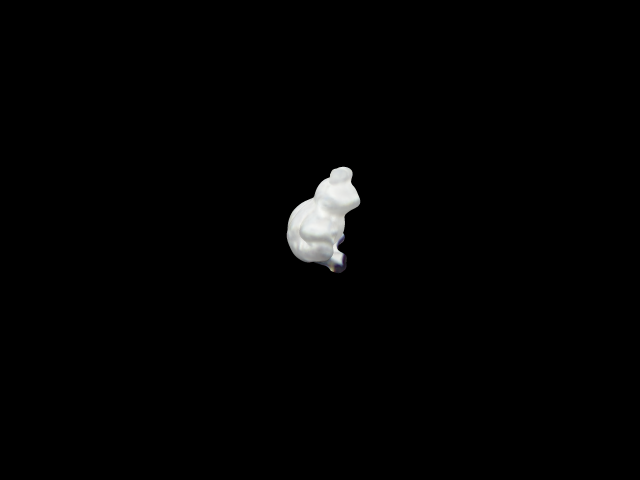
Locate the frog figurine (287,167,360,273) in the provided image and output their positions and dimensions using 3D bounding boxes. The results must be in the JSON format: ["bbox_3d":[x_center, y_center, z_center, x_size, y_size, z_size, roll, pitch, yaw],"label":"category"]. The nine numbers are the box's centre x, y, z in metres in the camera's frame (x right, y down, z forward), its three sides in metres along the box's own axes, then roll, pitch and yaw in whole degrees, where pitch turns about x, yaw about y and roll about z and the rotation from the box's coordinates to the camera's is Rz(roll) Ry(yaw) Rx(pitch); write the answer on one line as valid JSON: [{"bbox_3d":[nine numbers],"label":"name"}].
[{"bbox_3d":[0.003,-0.043,0.850,0.123,0.155,0.140,11,41,13],"label":"frog figurine"}]
